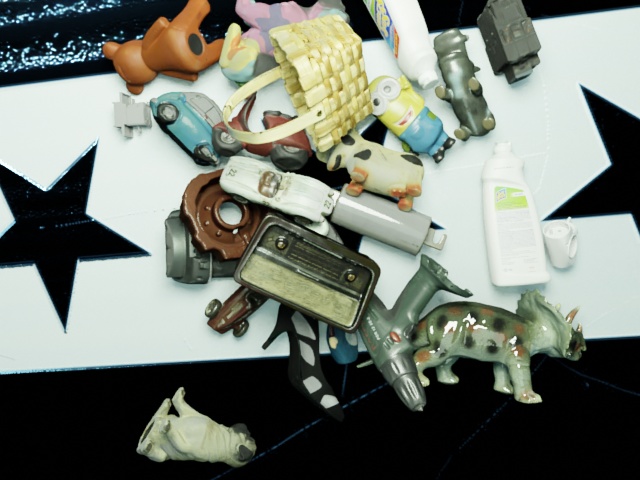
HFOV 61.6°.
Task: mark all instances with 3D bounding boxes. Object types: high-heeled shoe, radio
[{"bbox_3d":[-0.002,0.216,1.019,0.145,0.086,0.248,-45,105,-18],"label":"high-heeled shoe"},{"bbox_3d":[-0.019,0.052,0.913,0.229,0.073,0.131,25,93,-11],"label":"radio"}]

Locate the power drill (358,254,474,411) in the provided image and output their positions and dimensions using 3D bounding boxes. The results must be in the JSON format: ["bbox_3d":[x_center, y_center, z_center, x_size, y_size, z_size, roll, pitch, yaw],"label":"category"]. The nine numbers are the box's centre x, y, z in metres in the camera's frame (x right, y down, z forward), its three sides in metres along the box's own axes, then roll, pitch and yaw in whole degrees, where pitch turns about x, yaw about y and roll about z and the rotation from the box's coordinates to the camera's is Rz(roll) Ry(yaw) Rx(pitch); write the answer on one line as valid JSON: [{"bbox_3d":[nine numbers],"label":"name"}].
[{"bbox_3d":[0.164,0.142,0.918,0.207,0.086,0.232,-55,45,17],"label":"power drill"}]

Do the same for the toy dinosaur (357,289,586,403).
[{"bbox_3d":[0.273,0.172,0.953,0.405,0.131,0.192,6,82,11],"label":"toy dinosaur"}]

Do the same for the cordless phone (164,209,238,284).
[{"bbox_3d":[-0.196,0.011,1.014,0.184,0.089,0.146,-1,94,-5],"label":"cordless phone"}]

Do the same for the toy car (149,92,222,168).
[{"bbox_3d":[-0.226,-0.213,0.976,0.161,0.109,0.103,44,81,-8],"label":"toy car"}]

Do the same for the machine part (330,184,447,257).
[{"bbox_3d":[0.108,-0.036,0.966,0.243,0.079,0.079,23,98,3],"label":"machine part"}]

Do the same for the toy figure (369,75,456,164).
[{"bbox_3d":[0.152,-0.211,0.944,0.180,0.089,0.082,39,83,-7],"label":"toy figure"}]

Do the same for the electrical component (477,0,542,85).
[{"bbox_3d":[0.315,-0.331,0.895,0.058,0.115,0.134,-21,91,10],"label":"electrical component"}]

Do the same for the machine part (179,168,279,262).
[{"bbox_3d":[-0.162,-0.046,0.967,0.179,0.056,0.179,6,74,-22],"label":"machine part"}]

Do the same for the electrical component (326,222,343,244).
[{"bbox_3d":[-0.002,-0.003,0.996,0.075,0.048,0.119,-30,93,7],"label":"electrical component"}]

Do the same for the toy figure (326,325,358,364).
[{"bbox_3d":[0.033,0.150,0.998,0.058,0.064,0.154,-14,95,5],"label":"toy figure"}]

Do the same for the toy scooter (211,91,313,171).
[{"bbox_3d":[-0.099,-0.204,0.968,0.184,0.075,0.135,10,69,-15],"label":"toy scooter"}]

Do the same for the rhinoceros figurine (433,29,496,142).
[{"bbox_3d":[0.247,-0.263,0.915,0.073,0.112,0.190,-16,108,35],"label":"rhinoceros figurine"}]

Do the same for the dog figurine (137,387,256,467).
[{"bbox_3d":[-0.239,0.399,1.044,0.190,0.121,0.172,37,133,-15],"label":"dog figurine"}]

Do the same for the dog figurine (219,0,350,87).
[{"bbox_3d":[-0.048,-0.341,0.942,0.219,0.108,0.191,18,96,2],"label":"dog figurine"}]

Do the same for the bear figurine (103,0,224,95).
[{"bbox_3d":[-0.282,-0.341,0.976,0.196,0.132,0.120,-1,134,35],"label":"bear figurine"}]

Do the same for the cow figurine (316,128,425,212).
[{"bbox_3d":[0.087,-0.138,0.936,0.195,0.085,0.127,17,56,2],"label":"cow figurine"}]

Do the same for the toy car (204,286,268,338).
[{"bbox_3d":[-0.128,0.106,1.004,0.202,0.053,0.089,-43,120,7],"label":"toy car"}]

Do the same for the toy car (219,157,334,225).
[{"bbox_3d":[-0.073,-0.086,0.931,0.202,0.056,0.073,18,69,4],"label":"toy car"}]
